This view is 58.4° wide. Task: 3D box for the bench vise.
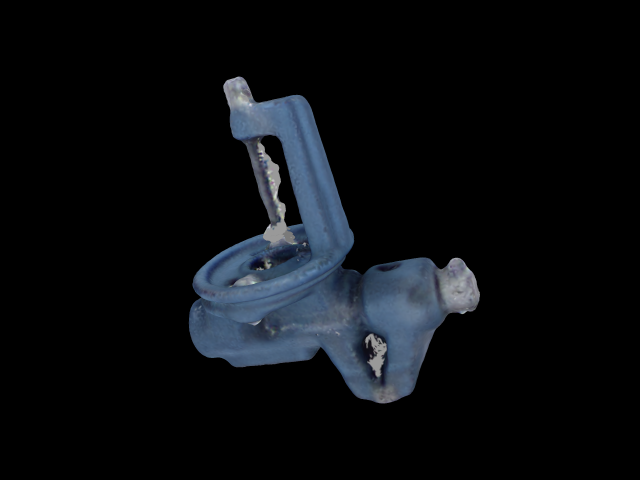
[{"bbox_3d":[0.003,-0.003,0.411,0.207,0.220,0.121,-1,23,-2],"label":"bench vise"}]
